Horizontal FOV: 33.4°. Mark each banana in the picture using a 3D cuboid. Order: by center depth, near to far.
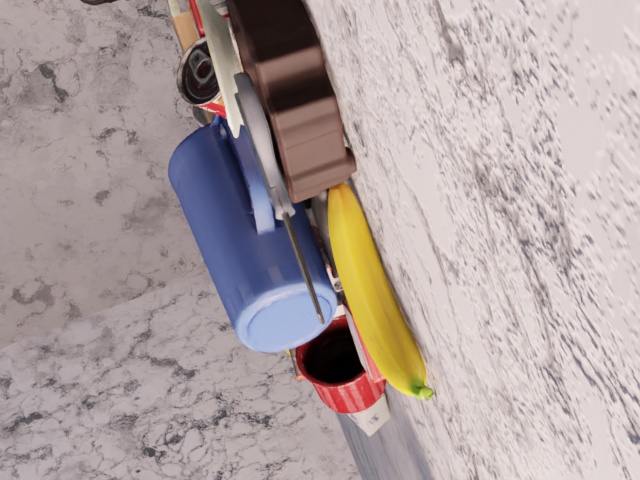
[{"bbox_3d":[0.048,0.048,0.874,0.198,0.037,0.070,66,155,21],"label":"banana"}]

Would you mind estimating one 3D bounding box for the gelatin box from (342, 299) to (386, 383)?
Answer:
[{"bbox_3d":[0.051,0.097,1.078,0.089,0.030,0.073,-137,28,-81],"label":"gelatin box"}]

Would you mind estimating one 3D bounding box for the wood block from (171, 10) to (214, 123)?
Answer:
[{"bbox_3d":[-0.099,-0.178,1.263,0.091,0.090,0.206,-129,20,-77],"label":"wood block"}]

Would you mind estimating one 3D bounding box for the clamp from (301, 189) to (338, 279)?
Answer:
[{"bbox_3d":[-0.002,-0.044,1.018,0.210,0.036,0.165,71,176,-54],"label":"clamp"}]

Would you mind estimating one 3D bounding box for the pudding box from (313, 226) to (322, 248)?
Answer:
[{"bbox_3d":[-0.009,0.002,1.302,0.090,0.039,0.113,86,162,-76],"label":"pudding box"}]

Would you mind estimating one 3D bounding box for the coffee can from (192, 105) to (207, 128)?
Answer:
[{"bbox_3d":[-0.103,-0.135,1.427,0.140,0.102,0.103,74,174,-49],"label":"coffee can"}]

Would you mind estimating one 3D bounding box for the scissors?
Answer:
[{"bbox_3d":[-0.033,-0.042,0.794,0.096,0.016,0.202,79,171,-60],"label":"scissors"}]

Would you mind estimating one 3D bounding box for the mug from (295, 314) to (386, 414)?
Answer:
[{"bbox_3d":[0.021,0.133,1.191,0.117,0.093,0.081,48,169,37],"label":"mug"}]

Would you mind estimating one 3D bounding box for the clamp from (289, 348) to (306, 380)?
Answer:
[{"bbox_3d":[-0.033,0.077,1.265,0.120,0.039,0.171,-19,-83,-81],"label":"clamp"}]

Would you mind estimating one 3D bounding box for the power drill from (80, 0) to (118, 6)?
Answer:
[{"bbox_3d":[-0.209,-0.352,1.340,0.187,0.184,0.057,-99,-6,-60],"label":"power drill"}]

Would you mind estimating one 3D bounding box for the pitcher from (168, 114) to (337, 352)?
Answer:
[{"bbox_3d":[-0.069,-0.012,1.120,0.149,0.145,0.243,26,-150,-45],"label":"pitcher"}]

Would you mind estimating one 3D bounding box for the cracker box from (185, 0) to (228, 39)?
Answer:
[{"bbox_3d":[-0.114,-0.284,1.085,0.214,0.072,0.164,-150,42,-85],"label":"cracker box"}]

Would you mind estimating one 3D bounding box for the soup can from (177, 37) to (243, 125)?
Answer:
[{"bbox_3d":[-0.080,-0.150,1.038,0.102,0.069,0.068,17,-136,-53],"label":"soup can"}]

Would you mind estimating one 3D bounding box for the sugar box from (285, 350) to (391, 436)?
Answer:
[{"bbox_3d":[0.013,0.165,1.357,0.176,0.048,0.093,46,168,27],"label":"sugar box"}]
